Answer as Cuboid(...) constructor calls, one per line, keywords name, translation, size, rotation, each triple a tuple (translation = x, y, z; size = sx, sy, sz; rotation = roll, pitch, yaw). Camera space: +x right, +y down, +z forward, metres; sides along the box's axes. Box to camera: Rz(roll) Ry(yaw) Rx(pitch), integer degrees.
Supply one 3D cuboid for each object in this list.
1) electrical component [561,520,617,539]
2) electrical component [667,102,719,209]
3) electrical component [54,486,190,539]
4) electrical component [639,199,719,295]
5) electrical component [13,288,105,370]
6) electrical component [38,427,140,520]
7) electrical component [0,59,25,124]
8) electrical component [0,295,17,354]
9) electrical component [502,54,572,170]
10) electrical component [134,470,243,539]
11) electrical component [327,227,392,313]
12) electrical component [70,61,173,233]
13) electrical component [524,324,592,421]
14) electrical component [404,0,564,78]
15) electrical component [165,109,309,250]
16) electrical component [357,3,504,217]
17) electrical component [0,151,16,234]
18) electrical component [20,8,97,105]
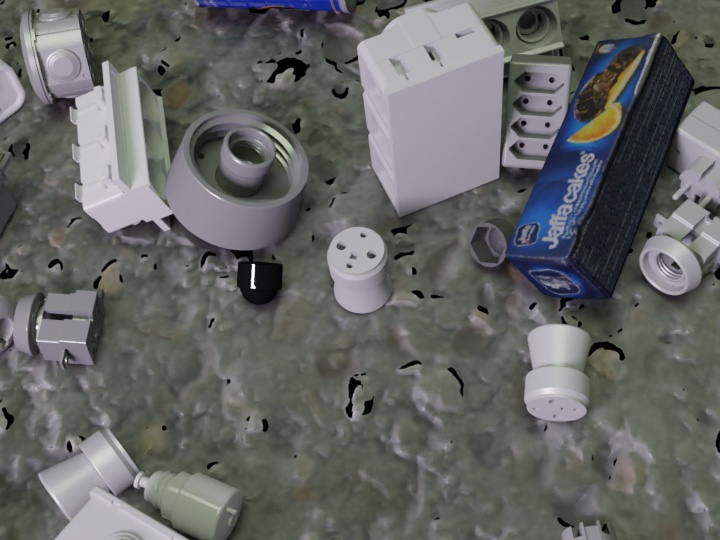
Cuboid(name="electrical component", translation=(0.148, 0.186, 0.678), size=(0.040, 0.040, 0.046), rotation=(-8, 52, 1))
Cuboid(name="electrical component", translation=(0.270, -0.072, 0.819), size=(0.083, 0.047, 0.076), rotation=(39, 70, 25))
Cuboid(name="electrical component", translation=(-0.140, 0.193, 0.670), size=(0.100, 0.099, 0.048), rotation=(25, 51, 19))
Cuboid(name="electrical component", translation=(0.238, -0.014, 0.788), size=(0.055, 0.048, 0.066), rotation=(-38, 62, -25))
Cuboid(name="electrical component", translation=(-0.225, 0.042, 0.803), size=(0.055, 0.048, 0.066), rotation=(4, 59, 0))
Cuboid(name="electrical component", translation=(-0.185, 0.141, 0.737), size=(0.055, 0.045, 0.045), rotation=(-36, 62, -16))
Cuboid(name="electrical component", translation=(-0.348, -0.149, 0.927), size=(0.059, 0.053, 0.095), rotation=(37, 69, 25))
Cuboid(name="electrical component", translation=(-0.293, 0.035, 0.815), size=(0.062, 0.048, 0.048), rotation=(22, 63, 26))
Cuboid(name="electrical component", translation=(0.142, -0.130, 0.858), size=(0.047, 0.083, 0.075), rotation=(5, 21, 9))
Cuboid(name="electrical component", translation=(-0.116, 0.155, 0.723), size=(0.078, 0.040, 0.040), rotation=(19, 62, 16))
Cuboid(name="electrical component", translation=(0.000, 0.000, 0.798), size=(0.045, 0.055, 0.045), rotation=(-3, 58, 4))
Cuboid(name="electrical component", translation=(-0.192, -0.095, 0.868), size=(0.063, 0.078, 0.121), rotation=(-20, 57, 11))
Cuboid(name="electrical component", translation=(0.137, 0.071, 0.746), size=(0.045, 0.045, 0.055), rotation=(4, 59, 8))
Cuboid(name="electrical component", translation=(0.100, -0.199, 0.901), size=(0.121, 0.078, 0.063), rotation=(-16, 29, -4))
Cuboid(name="electrical component", translation=(-0.091, -0.076, 0.829), size=(0.108, 0.060, 0.108), rotation=(11, 52, -15))
Cuboid(name="electrical component", translation=(0.053, -0.120, 0.810), size=(0.089, 0.150, 0.061), rotation=(-22, 59, -8))
Cuboid(name="electrical component", translation=(-0.348, -0.065, 0.870), size=(0.121, 0.063, 0.078), rotation=(12, 61, 13))
Cuboid(name="electrical component", translation=(-0.259, -0.185, 0.926), size=(0.051, 0.080, 0.080), rotation=(-11, 58, -7))
